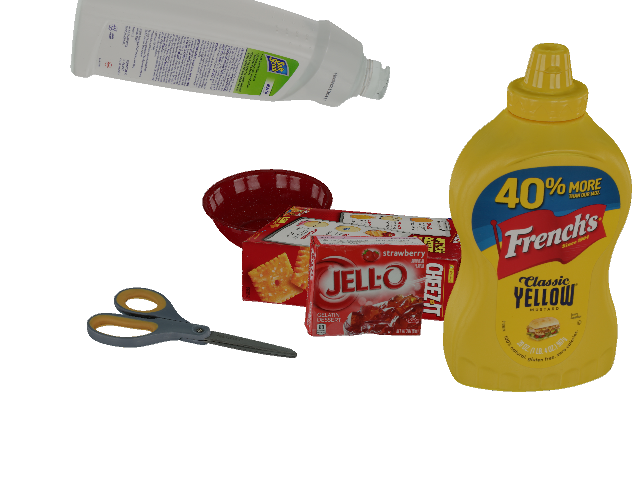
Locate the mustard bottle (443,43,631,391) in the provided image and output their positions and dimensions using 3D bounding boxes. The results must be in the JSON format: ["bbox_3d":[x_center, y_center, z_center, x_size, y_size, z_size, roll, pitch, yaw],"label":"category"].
[{"bbox_3d":[0.118,-0.012,0.579,0.096,0.192,0.058,-2,25,-2],"label":"mustard bottle"}]

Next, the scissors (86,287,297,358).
[{"bbox_3d":[-0.124,0.080,1.039,0.201,0.016,0.096,3,32,-3],"label":"scissors"}]

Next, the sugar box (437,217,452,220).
[{"bbox_3d":[0.195,0.019,1.269,0.176,0.093,0.048,-5,20,-24],"label":"sugar box"}]

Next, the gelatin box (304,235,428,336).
[{"bbox_3d":[0.034,0.035,0.815,0.089,0.073,0.030,1,15,-11],"label":"gelatin box"}]

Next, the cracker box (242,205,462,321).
[{"bbox_3d":[0.045,0.022,1.094,0.214,0.072,0.164,6,15,15],"label":"cracker box"}]

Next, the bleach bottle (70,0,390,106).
[{"bbox_3d":[-0.070,-0.152,0.864,0.250,0.068,0.103,12,-29,-10],"label":"bleach bottle"}]

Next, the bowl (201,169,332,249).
[{"bbox_3d":[-0.066,-0.030,1.332,0.162,0.055,0.162,0,31,0],"label":"bowl"}]
